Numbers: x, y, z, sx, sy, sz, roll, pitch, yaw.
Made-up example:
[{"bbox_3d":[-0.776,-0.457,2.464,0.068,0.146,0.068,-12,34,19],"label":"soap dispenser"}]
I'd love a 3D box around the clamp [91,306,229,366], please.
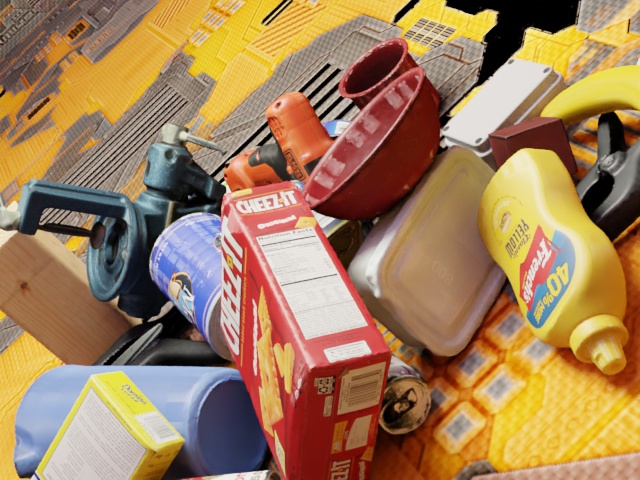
[{"bbox_3d":[-0.175,0.120,1.179,0.210,0.036,0.164,-33,30,10],"label":"clamp"}]

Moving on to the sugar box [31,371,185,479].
[{"bbox_3d":[-0.195,0.209,0.914,0.093,0.048,0.176,43,114,26],"label":"sugar box"}]

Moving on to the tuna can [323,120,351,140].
[{"bbox_3d":[0.024,-0.088,1.159,0.086,0.086,0.033,-24,32,30],"label":"tuna can"}]

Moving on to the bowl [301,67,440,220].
[{"bbox_3d":[0.052,-0.070,0.916,0.162,0.055,0.162,-47,13,14],"label":"bowl"}]

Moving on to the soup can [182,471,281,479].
[{"bbox_3d":[-0.083,0.225,0.865,0.102,0.068,0.068,-9,39,13],"label":"soup can"}]

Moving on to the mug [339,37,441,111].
[{"bbox_3d":[0.087,-0.163,1.184,0.093,0.081,0.117,-50,30,-12],"label":"mug"}]

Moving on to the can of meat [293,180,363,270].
[{"bbox_3d":[-0.007,0.001,1.032,0.057,0.102,0.084,-36,55,-24],"label":"can of meat"}]

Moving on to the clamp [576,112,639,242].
[{"bbox_3d":[0.249,-0.059,0.898,0.171,0.039,0.120,-52,14,-14],"label":"clamp"}]

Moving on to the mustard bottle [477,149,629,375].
[{"bbox_3d":[0.183,0.024,0.814,0.192,0.058,0.096,-110,34,-43],"label":"mustard bottle"}]

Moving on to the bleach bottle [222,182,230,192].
[{"bbox_3d":[-0.167,0.008,1.293,0.251,0.068,0.102,-27,33,30],"label":"bleach bottle"}]

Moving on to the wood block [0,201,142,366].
[{"bbox_3d":[-0.307,0.065,1.238,0.091,0.206,0.090,-43,29,-1],"label":"wood block"}]

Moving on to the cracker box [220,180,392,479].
[{"bbox_3d":[-0.022,0.082,0.864,0.072,0.164,0.214,-10,42,-19],"label":"cracker box"}]

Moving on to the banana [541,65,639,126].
[{"bbox_3d":[0.250,-0.118,0.900,0.069,0.037,0.198,-44,18,-2],"label":"banana"}]

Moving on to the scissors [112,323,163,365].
[{"bbox_3d":[-0.230,0.168,1.152,0.202,0.016,0.096,-28,61,35],"label":"scissors"}]

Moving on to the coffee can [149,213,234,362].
[{"bbox_3d":[-0.099,0.046,1.087,0.103,0.102,0.140,-46,42,-5],"label":"coffee can"}]

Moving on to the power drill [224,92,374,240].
[{"bbox_3d":[-0.022,-0.050,1.123,0.057,0.184,0.188,-29,3,-28],"label":"power drill"}]

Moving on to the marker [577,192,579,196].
[{"bbox_3d":[0.189,-0.037,0.926,0.020,0.020,0.121,-48,13,-9],"label":"marker"}]

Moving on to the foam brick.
[{"bbox_3d":[0.187,-0.077,0.943,0.053,0.051,0.078,-19,8,1],"label":"foam brick"}]

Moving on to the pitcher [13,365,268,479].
[{"bbox_3d":[-0.160,0.175,1.013,0.243,0.144,0.149,-9,56,40],"label":"pitcher"}]
